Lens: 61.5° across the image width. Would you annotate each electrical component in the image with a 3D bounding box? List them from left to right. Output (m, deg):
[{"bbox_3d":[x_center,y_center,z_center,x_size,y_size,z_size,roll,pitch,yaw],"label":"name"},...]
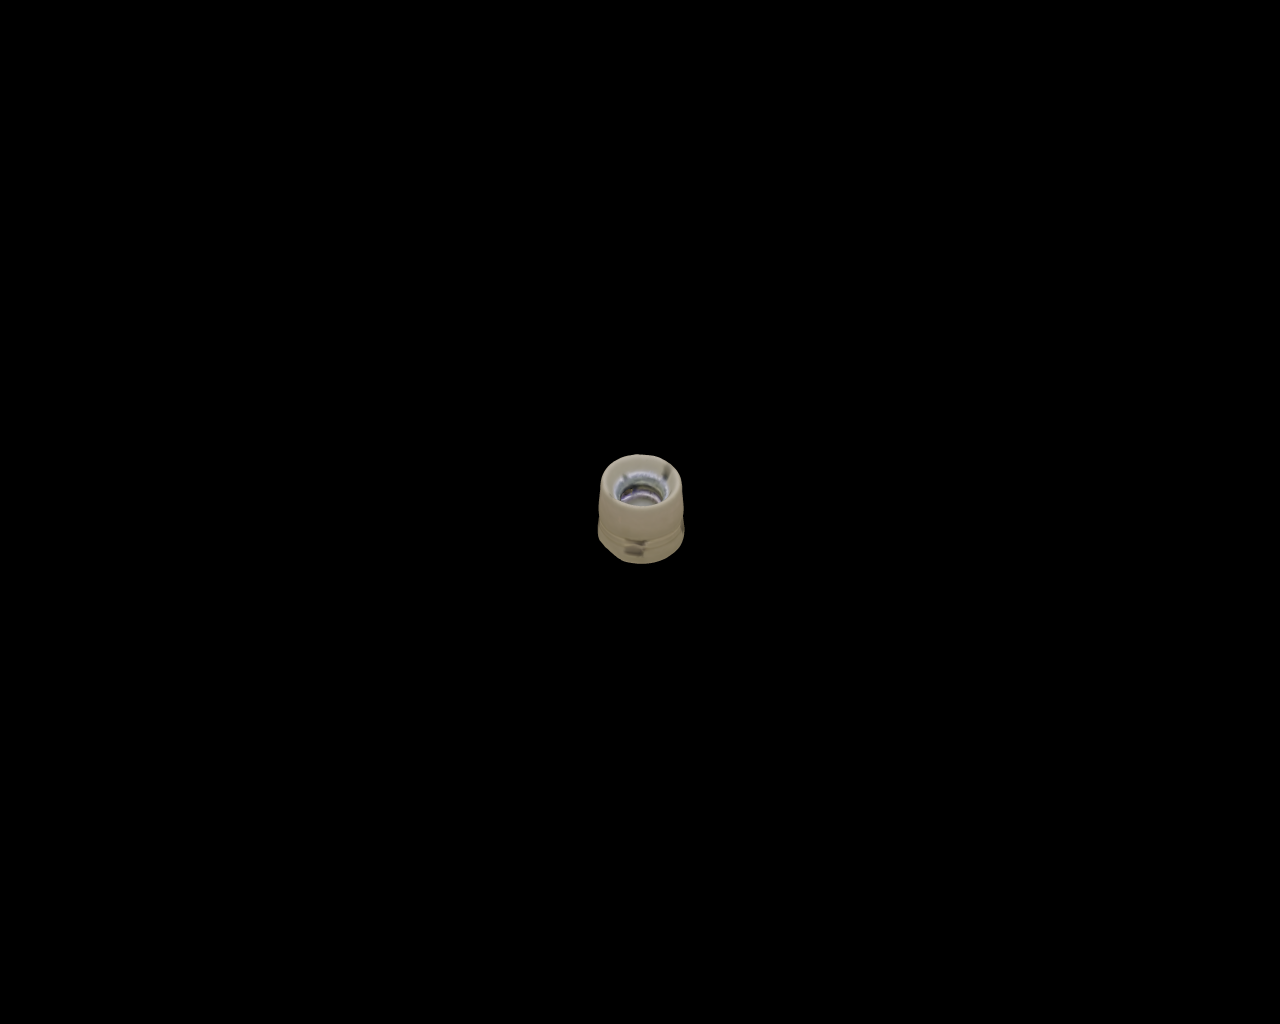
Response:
[{"bbox_3d":[0.001,-0.003,0.650,0.055,0.055,0.047,0,-45,0],"label":"electrical component"}]
